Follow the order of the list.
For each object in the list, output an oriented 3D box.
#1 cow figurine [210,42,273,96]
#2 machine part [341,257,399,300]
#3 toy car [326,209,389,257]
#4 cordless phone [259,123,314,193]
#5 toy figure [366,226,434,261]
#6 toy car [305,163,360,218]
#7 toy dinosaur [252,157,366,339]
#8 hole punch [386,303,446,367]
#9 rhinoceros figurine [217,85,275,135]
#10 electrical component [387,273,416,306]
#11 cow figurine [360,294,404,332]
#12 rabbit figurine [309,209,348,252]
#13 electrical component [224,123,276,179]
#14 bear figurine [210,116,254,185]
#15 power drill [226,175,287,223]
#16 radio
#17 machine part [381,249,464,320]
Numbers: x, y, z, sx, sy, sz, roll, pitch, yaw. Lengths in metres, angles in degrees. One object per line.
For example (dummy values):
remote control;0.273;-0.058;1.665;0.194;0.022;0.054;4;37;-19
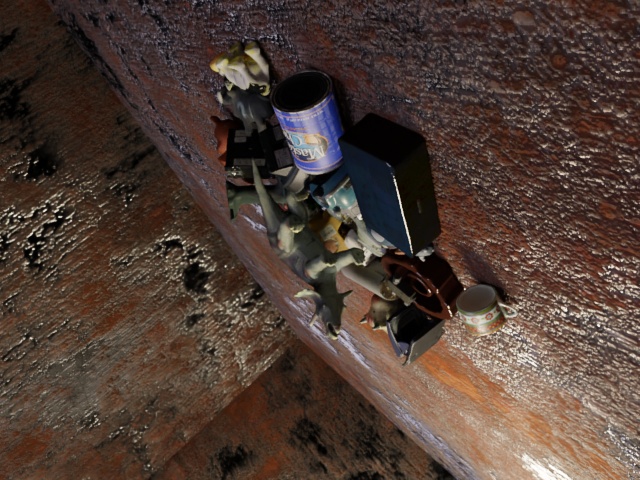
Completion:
cow figurine;-0.150;-0.325;1.042;0.098;0.068;0.168;50;168;-33
machine part;0.123;0.078;1.255;0.243;0.079;0.079;25;153;56
toy car;0.071;-0.048;1.122;0.202;0.056;0.073;43;165;19
cordless phone;-0.043;-0.148;1.102;0.184;0.089;0.147;55;-165;-59
toy figure;0.146;-0.006;0.997;0.155;0.058;0.064;32;149;51
toy car;0.043;-0.090;0.995;0.103;0.109;0.162;45;172;-14
toy dinosaur;-0.044;0.018;1.174;0.405;0.131;0.192;53;136;8
hole punch;0.215;0.208;1.228;0.092;0.142;0.115;38;149;32
rhinoceros figurine;-0.151;-0.284;1.131;0.191;0.073;0.112;31;159;49
electrical component;0.164;0.098;1.070;0.063;0.021;0.094;41;163;20
cow figurine;0.180;0.197;1.294;0.194;0.127;0.086;54;162;-29
rabbit figurine;-0.003;-0.004;1.323;0.121;0.162;0.173;42;-172;-26
electrical component;-0.152;-0.205;1.221;0.115;0.134;0.058;3;156;2
bear figurine;-0.220;-0.236;1.357;0.196;0.132;0.120;25;171;44
power drill;-0.124;-0.094;1.321;0.231;0.207;0.086;91;175;-59
radio;0.114;-0.085;0.868;0.131;0.073;0.229;39;161;39
machine part;0.204;0.078;1.058;0.179;0.056;0.179;44;165;15
